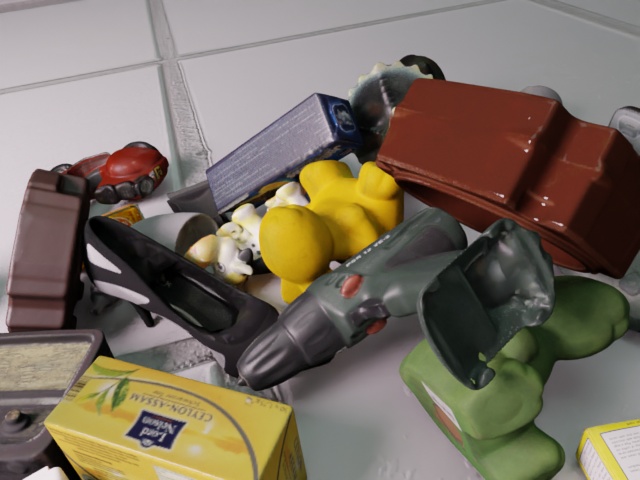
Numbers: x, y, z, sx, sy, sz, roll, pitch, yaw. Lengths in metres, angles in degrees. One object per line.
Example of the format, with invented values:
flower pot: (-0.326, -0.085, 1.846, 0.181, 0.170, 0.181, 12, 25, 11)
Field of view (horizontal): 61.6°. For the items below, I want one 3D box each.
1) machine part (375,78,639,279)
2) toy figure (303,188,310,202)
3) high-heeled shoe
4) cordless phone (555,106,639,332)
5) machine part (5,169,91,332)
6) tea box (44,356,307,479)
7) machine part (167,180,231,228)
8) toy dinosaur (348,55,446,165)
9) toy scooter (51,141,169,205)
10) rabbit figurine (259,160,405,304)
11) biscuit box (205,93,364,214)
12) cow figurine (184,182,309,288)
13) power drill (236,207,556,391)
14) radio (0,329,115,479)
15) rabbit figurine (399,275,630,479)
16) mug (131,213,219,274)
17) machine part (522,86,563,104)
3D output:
machine part: (0.163, -0.049, 0.463, 0.202, 0.201, 0.087, 28, 92, 47)
toy figure: (-0.002, -0.074, 0.726, 0.058, 0.064, 0.155, 22, 33, -27)
high-heeled shoe: (-0.108, 0.046, 0.507, 0.249, 0.145, 0.086, 5, 39, 19)
cordless phone: (0.305, -0.020, 0.500, 0.089, 0.184, 0.147, -11, 36, -14)
machine part: (-0.273, 0.016, 0.552, 0.056, 0.179, 0.179, 7, 32, -20)
tea box: (-0.102, 0.156, 0.399, 0.170, 0.098, 0.068, 10, 40, 19)
machine part: (-0.158, -0.042, 0.726, 0.084, 0.039, 0.139, -15, 35, -19)
toy dinosaur: (0.128, -0.184, 0.743, 0.131, 0.191, 0.405, 7, 40, 15)
toy scooter: (-0.308, -0.075, 0.763, 0.184, 0.075, 0.135, -13, 36, -3)
rabbit figurine: (-0.001, -0.002, 0.546, 0.122, 0.162, 0.173, 19, 21, 29)
biscuit box: (-0.047, -0.097, 0.640, 0.203, 0.063, 0.059, -25, -11, 36)
cow figurine: (-0.069, 0.009, 0.610, 0.167, 0.098, 0.068, -35, 0, -33)
power drill: (0.055, 0.053, 0.408, 0.232, 0.086, 0.207, -36, 6, -22)
radio: (-0.302, 0.150, 0.457, 0.230, 0.073, 0.131, -4, 36, 4)
rabbit figurine: (0.160, 0.092, 0.432, 0.170, 0.121, 0.159, -33, 20, -10)
mug: (-0.185, 0.016, 0.625, 0.107, 0.080, 0.109, 4, 42, 32)
machine part: (0.303, -0.157, 0.774, 0.079, 0.079, 0.243, 11, 39, 22)
